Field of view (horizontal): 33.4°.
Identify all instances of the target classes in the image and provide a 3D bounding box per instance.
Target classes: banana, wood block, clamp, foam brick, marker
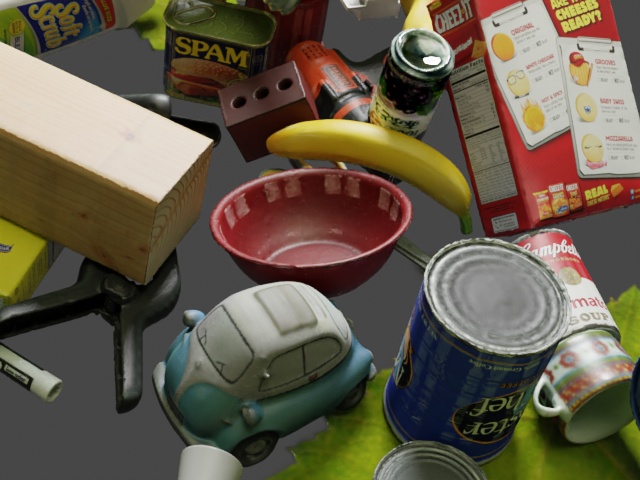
[{"bbox_3d":[0.051,-0.066,0.917,0.198,0.070,0.037,24,31,3],"label":"banana"},{"bbox_3d":[-0.197,-0.064,0.814,0.206,0.090,0.090,25,44,8],"label":"wood block"},{"bbox_3d":[-0.166,0.044,0.808,0.120,0.039,0.171,29,40,-8],"label":"clamp"},{"bbox_3d":[-0.197,-0.107,0.901,0.210,0.164,0.036,6,88,3],"label":"clamp"},{"bbox_3d":[-0.044,-0.115,0.960,0.078,0.051,0.053,-21,49,6],"label":"foam brick"},{"bbox_3d":[-0.240,0.080,0.778,0.121,0.020,0.020,29,48,16],"label":"marker"}]

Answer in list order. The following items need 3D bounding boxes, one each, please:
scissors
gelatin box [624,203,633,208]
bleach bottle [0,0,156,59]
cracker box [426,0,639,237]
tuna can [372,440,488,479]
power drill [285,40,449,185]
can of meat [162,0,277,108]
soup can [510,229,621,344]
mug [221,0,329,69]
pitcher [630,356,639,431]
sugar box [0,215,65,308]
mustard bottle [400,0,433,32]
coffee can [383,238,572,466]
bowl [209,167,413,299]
[{"bbox_3d":[0.020,-0.017,0.925,0.096,0.016,0.202,-21,54,-26],"label":"scissors"},{"bbox_3d":[0.287,-0.079,1.029,0.073,0.030,0.089,-29,59,-31],"label":"gelatin box"},{"bbox_3d":[-0.248,-0.228,1.008,0.250,0.103,0.068,-26,60,-30],"label":"bleach bottle"},{"bbox_3d":[0.195,-0.121,0.934,0.163,0.072,0.214,-13,88,-33],"label":"cracker box"},{"bbox_3d":[0.075,0.183,0.735,0.086,0.034,0.086,6,46,-6],"label":"tuna can"},{"bbox_3d":[0.083,-0.139,1.025,0.187,0.057,0.184,-18,57,-27],"label":"power drill"},{"bbox_3d":[-0.097,-0.174,1.001,0.102,0.084,0.057,12,46,0],"label":"can of meat"},{"bbox_3d":[0.191,0.051,0.861,0.068,0.068,0.102,-5,49,-16],"label":"soup can"},{"bbox_3d":[-0.047,-0.225,1.062,0.117,0.082,0.093,5,47,-7],"label":"mug"},{"bbox_3d":[0.331,0.086,0.799,0.145,0.149,0.242,40,35,14],"label":"pitcher"},{"bbox_3d":[-0.247,-0.017,0.850,0.093,0.048,0.176,17,47,4],"label":"sugar box"},{"bbox_3d":[0.125,-0.231,1.038,0.096,0.058,0.191,7,47,-4],"label":"mustard bottle"},{"bbox_3d":[0.108,0.083,0.763,0.102,0.140,0.103,6,47,-6],"label":"coffee can"},{"bbox_3d":[-0.006,0.001,0.857,0.162,0.055,0.162,-4,30,2],"label":"bowl"}]
